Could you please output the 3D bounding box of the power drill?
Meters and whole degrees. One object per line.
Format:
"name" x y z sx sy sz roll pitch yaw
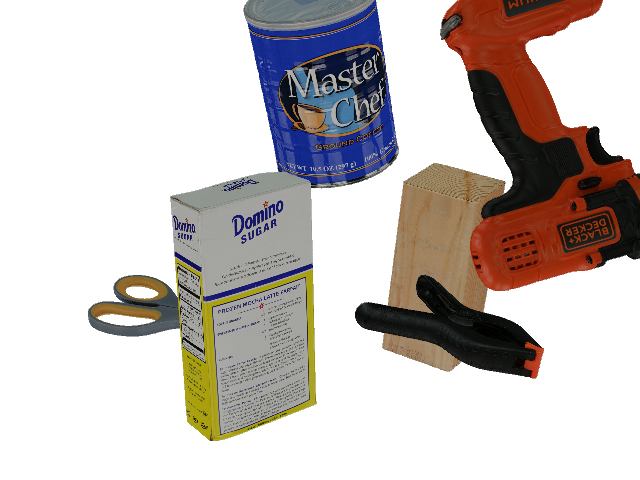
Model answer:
"power drill" 0.165 -0.076 0.668 0.184 0.187 0.057 -17 -2 -5

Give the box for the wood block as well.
"wood block" 0.139 0.029 1.209 0.090 0.206 0.090 18 26 25

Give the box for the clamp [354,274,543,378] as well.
"clamp" 0.130 0.078 0.993 0.172 0.039 0.120 21 32 23

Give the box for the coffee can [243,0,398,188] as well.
"coffee can" 0.003 -0.127 0.848 0.103 0.140 0.103 -8 31 5

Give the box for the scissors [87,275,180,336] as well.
"scissors" -0.118 0.066 1.020 0.201 0.016 0.096 2 33 -6

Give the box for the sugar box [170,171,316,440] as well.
"sugar box" -0.052 0.045 0.749 0.093 0.176 0.048 -16 24 -34
